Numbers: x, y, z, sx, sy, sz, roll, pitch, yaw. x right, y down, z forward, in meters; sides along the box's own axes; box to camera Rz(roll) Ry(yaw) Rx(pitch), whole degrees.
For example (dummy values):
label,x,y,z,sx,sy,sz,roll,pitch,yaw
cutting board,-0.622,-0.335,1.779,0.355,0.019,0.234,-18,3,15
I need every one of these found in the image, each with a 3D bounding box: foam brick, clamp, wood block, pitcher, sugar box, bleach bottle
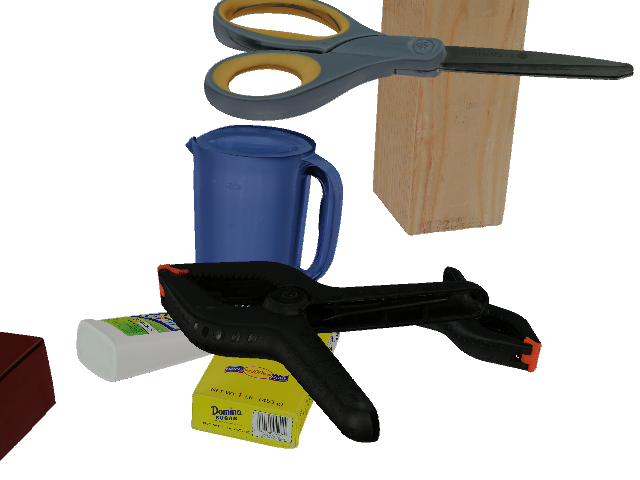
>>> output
label,x,y,z,sx,sy,sz,roll,pitch,yaw
foam brick,-0.214,0.100,0.679,0.053,0.051,0.078,6,29,22
clamp,-0.009,0.046,0.670,0.210,0.036,0.164,17,31,33
wood block,0.103,-0.119,0.873,0.090,0.206,0.091,-7,30,-15
clamp,0.148,0.073,1.043,0.172,0.039,0.120,26,38,32
pitcher,-0.068,0.003,1.168,0.144,0.243,0.149,-3,21,-19
sugar box,-0.043,0.108,0.952,0.093,0.048,0.176,10,33,9
bleach bottle,-0.199,0.130,1.463,0.250,0.068,0.103,-9,23,-41

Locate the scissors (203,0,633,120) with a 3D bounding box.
label,x,y,z,sx,sy,sz,roll,pitch,yaw
scissors,0.034,-0.076,0.494,0.202,0.016,0.096,17,50,18
